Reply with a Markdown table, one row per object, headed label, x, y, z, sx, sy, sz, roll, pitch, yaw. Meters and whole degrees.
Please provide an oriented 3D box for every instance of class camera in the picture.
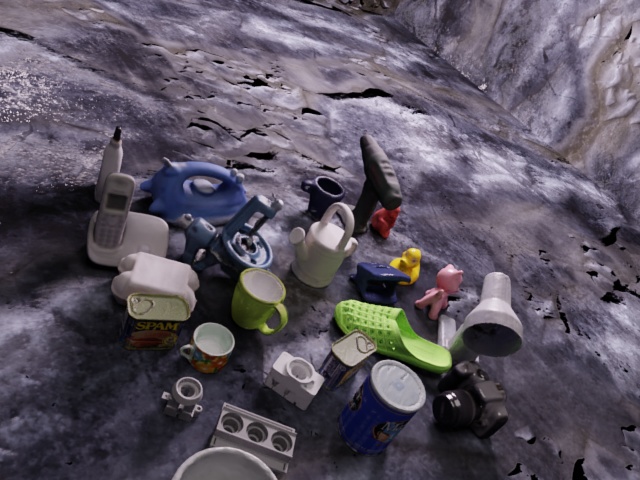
| label | x | y | z | sx | sy | sz | roll | pitch | yaw |
| --- | --- | --- | --- | --- | --- | --- | --- | --- | --- |
| camera | 0.288 | 0.311 | 1.135 | 0.137 | 0.100 | 0.143 | 4 | 41 | -32 |

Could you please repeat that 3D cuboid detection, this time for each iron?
| label | x | y | z | sx | sy | sz | roll | pitch | yaw |
| --- | --- | --- | --- | --- | --- | --- | --- | --- | --- |
| iron | -0.253 | -0.117 | 1.270 | 0.259 | 0.141 | 0.118 | -1 | 44 | -36 |

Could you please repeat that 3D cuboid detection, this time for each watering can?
| label | x | y | z | sx | sy | sz | roll | pitch | yaw |
| --- | --- | --- | --- | --- | --- | --- | --- | --- | --- |
| watering can | 0.013 | 0.006 | 1.253 | 0.100 | 0.194 | 0.173 | 43 | 36 | 21 |

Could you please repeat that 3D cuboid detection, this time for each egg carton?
| label | x | y | z | sx | sy | sz | roll | pitch | yaw |
| --- | --- | --- | --- | --- | --- | --- | --- | --- | --- |
| egg carton | -0.297 | 0.084 | 1.041 | 0.150 | 0.069 | 0.107 | 17 | 36 | -17 |

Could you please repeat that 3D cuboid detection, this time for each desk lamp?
| label | x | y | z | sx | sy | sz | roll | pitch | yaw |
| --- | --- | --- | --- | --- | --- | --- | --- | --- | --- |
| desk lamp | 0.345 | 0.183 | 1.242 | 0.118 | 0.213 | 0.203 | 25 | 34 | -6 |

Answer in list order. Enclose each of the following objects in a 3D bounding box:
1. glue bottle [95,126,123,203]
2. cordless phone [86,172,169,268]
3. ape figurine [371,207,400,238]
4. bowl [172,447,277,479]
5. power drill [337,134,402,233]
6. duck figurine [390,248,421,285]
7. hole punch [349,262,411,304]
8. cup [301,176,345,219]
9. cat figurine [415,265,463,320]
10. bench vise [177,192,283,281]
| label | x | y | z | sx | sy | sz | roll | pitch | yaw |
| --- | --- | --- | --- | --- | --- | --- | --- | --- | --- |
| glue bottle | -0.428 | -0.160 | 1.173 | 0.037 | 0.173 | 0.078 | 8 | 39 | -27 |
| cordless phone | -0.345 | -0.036 | 1.059 | 0.148 | 0.185 | 0.094 | 6 | 40 | -29 |
| ape figurine | 0.186 | -0.063 | 1.560 | 0.078 | 0.092 | 0.076 | -9 | 49 | -42 |
| bowl | -0.133 | 0.374 | 0.774 | 0.168 | 0.074 | 0.167 | 19 | 35 | -14 |
| power drill | 0.124 | -0.135 | 1.505 | 0.076 | 0.208 | 0.229 | 2 | 42 | -34 |
| duck figurine | 0.224 | 0.057 | 1.434 | 0.077 | 0.086 | 0.105 | 43 | 37 | 21 |
| hole punch | 0.140 | 0.086 | 1.333 | 0.109 | 0.091 | 0.101 | 6 | 40 | -30 |
| cup | -0.005 | -0.106 | 1.476 | 0.118 | 0.095 | 0.091 | 12 | 37 | -23 |
| cat figurine | 0.300 | 0.115 | 1.385 | 0.067 | 0.117 | 0.128 | 37 | 35 | 13 |
| bench vise | -0.170 | -0.009 | 1.119 | 0.208 | 0.219 | 0.121 | 13 | 37 | -22 |
